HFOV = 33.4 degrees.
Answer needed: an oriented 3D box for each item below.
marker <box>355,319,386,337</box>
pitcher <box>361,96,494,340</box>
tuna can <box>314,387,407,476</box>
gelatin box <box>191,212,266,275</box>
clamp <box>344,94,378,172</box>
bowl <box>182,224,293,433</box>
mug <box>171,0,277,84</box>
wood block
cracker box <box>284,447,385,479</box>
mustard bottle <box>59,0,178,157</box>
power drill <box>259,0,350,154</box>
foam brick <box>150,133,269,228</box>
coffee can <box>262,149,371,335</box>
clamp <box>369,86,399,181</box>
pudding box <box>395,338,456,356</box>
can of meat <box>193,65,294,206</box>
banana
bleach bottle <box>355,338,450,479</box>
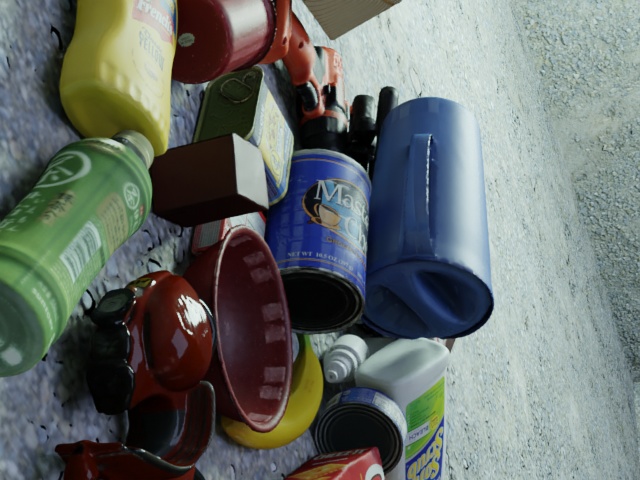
[{"bbox_3d":[0.063,0.105,1.218,0.121,0.020,0.020,48,36,-53],"label":"marker"},{"bbox_3d":[0.107,-0.034,1.068,0.144,0.149,0.242,27,47,-24],"label":"pitcher"},{"bbox_3d":[0.040,0.184,1.020,0.033,0.086,0.086,-58,131,-63],"label":"tuna can"},{"bbox_3d":[-0.077,-0.004,0.908,0.073,0.030,0.089,57,29,-45],"label":"gelatin box"},{"bbox_3d":[0.045,-0.097,1.229,0.210,0.036,0.165,-86,-177,-62],"label":"clamp"},{"bbox_3d":[-0.073,0.071,0.826,0.162,0.055,0.162,-9,90,-73],"label":"bowl"},{"bbox_3d":[-0.102,-0.185,0.884,0.117,0.093,0.081,44,30,0],"label":"mug"},{"bbox_3d":[-0.001,-0.329,1.124,0.090,0.090,0.206,44,21,-60],"label":"wood block"},{"bbox_3d":[0.010,0.280,0.905,0.213,0.072,0.164,-7,85,-70],"label":"cracker box"},{"bbox_3d":[-0.142,-0.159,0.789,0.096,0.058,0.191,49,34,-50],"label":"mustard bottle"},{"bbox_3d":[-0.023,-0.165,1.104,0.187,0.057,0.184,54,27,-52],"label":"power drill"},{"bbox_3d":[-0.087,-0.046,0.837,0.053,0.078,0.051,29,54,-63],"label":"foam brick"},{"bbox_3d":[-0.006,0.001,0.982,0.102,0.103,0.140,55,30,-45],"label":"coffee can"},{"bbox_3d":[0.074,-0.090,1.318,0.120,0.039,0.171,80,18,-65],"label":"clamp"},{"bbox_3d":[0.115,0.088,1.163,0.113,0.039,0.090,-54,129,-54],"label":"pudding box"},{"bbox_3d":[-0.064,-0.090,0.952,0.084,0.057,0.102,59,28,-44],"label":"can of meat"},{"bbox_3d":[-0.035,0.142,0.928,0.069,0.037,0.197,55,22,-4],"label":"banana"},{"bbox_3d":[0.093,0.233,1.104,0.102,0.068,0.251,-27,120,-41],"label":"bleach bottle"}]
